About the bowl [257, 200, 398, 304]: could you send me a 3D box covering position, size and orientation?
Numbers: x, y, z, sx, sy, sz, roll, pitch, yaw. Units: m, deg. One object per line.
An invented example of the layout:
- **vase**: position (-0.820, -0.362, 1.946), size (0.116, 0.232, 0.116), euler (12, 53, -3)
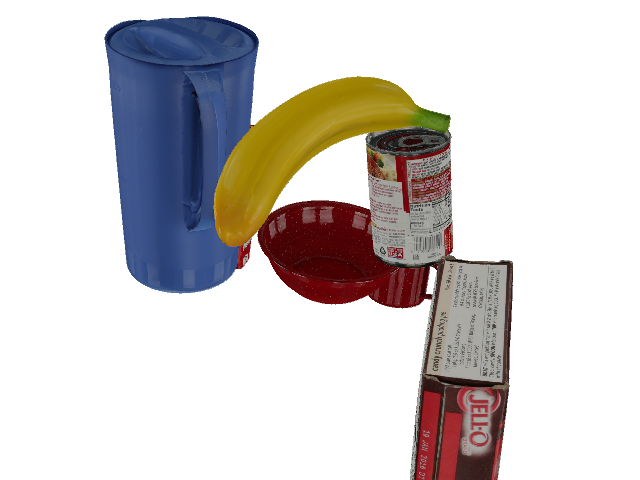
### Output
- **bowl**: position (0.011, 0.020, 1.145), size (0.162, 0.055, 0.162), euler (5, 33, -3)

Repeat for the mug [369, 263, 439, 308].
- **mug**: position (0.116, 0.042, 1.434), size (0.117, 0.081, 0.093), euler (19, 26, 27)

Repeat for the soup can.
- **soup can**: position (0.074, -0.037, 0.866), size (0.068, 0.102, 0.068), euler (-4, 25, 2)

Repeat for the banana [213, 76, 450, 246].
- **banana**: position (-0.004, -0.059, 0.641), size (0.070, 0.037, 0.197), euler (32, 46, 31)

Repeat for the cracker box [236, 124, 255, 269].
- **cracker box**: position (-0.181, -0.074, 1.600), size (0.164, 0.214, 0.072), euler (10, 20, 6)

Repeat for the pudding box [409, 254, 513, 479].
- **pudding box**: position (0.063, 0.070, 0.471), size (0.039, 0.090, 0.113), euler (6, 26, 6)

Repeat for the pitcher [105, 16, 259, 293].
- **pitcher**: position (-0.124, -0.072, 0.974), size (0.145, 0.243, 0.149), euler (14, 31, 18)
